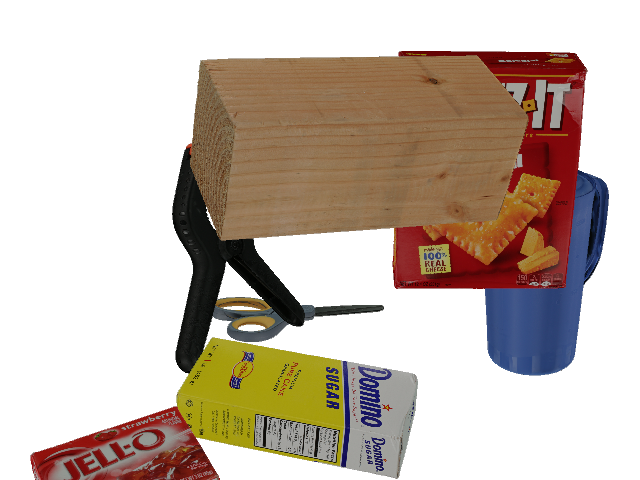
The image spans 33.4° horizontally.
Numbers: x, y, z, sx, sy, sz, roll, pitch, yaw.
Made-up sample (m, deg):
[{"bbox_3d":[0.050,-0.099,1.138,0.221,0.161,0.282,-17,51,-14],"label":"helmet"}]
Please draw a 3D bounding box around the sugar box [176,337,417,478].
[{"bbox_3d":[-0.016,0.128,0.840,0.176,0.048,0.093,7,26,10],"label":"sugar box"}]

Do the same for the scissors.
[{"bbox_3d":[-0.023,0.089,1.196,0.201,0.016,0.096,4,24,-5],"label":"scissors"}]

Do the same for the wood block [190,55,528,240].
[{"bbox_3d":[0.024,-0.067,0.733,0.205,0.090,0.091,-4,40,-20],"label":"wood block"}]

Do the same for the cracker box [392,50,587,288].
[{"bbox_3d":[0.150,-0.062,0.981,0.164,0.214,0.072,1,23,2],"label":"cracker box"}]

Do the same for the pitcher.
[{"bbox_3d":[0.268,0.033,1.296,0.149,0.243,0.145,3,24,14],"label":"pitcher"}]

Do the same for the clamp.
[{"bbox_3d":[-0.086,0.009,1.018,0.036,0.210,0.164,-8,1,41],"label":"clamp"}]

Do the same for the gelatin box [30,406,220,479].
[{"bbox_3d":[-0.107,0.132,0.586,0.089,0.030,0.073,-15,28,-20],"label":"gelatin box"}]
